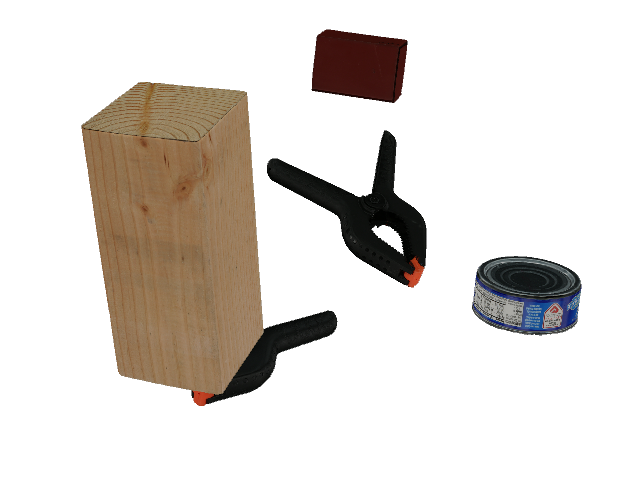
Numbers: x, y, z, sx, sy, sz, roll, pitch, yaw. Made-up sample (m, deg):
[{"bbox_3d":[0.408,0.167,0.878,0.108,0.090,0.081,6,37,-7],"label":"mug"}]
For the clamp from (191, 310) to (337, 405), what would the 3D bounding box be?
[{"bbox_3d":[-0.076,0.089,0.993,0.120,0.039,0.171,21,33,28],"label":"clamp"}]

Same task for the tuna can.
[{"bbox_3d":[0.167,0.043,0.866,0.086,0.034,0.086,2,21,-1],"label":"tuna can"}]

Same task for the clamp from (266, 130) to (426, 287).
[{"bbox_3d":[0.044,-0.034,1.167,0.164,0.210,0.036,-11,-37,-20],"label":"clamp"}]

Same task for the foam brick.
[{"bbox_3d":[0.035,-0.158,0.964,0.078,0.051,0.053,10,19,10],"label":"foam brick"}]

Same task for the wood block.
[{"bbox_3d":[-0.103,-0.001,0.786,0.090,0.206,0.090,8,31,18],"label":"wood block"}]
